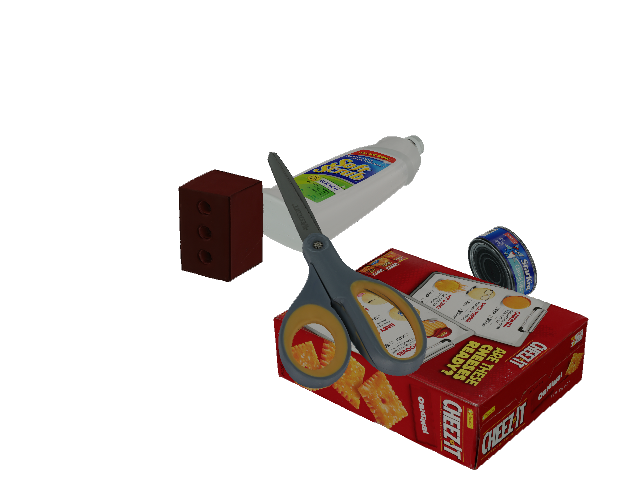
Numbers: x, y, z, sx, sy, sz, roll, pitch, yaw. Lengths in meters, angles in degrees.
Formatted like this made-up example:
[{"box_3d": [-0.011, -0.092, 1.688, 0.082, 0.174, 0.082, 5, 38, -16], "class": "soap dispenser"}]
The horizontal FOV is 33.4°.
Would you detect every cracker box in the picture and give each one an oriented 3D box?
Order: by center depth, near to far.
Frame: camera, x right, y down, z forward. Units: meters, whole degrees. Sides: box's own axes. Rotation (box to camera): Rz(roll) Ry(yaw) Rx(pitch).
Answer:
[{"box_3d": [0.092, 0.093, 0.912, 0.214, 0.072, 0.163, 21, 36, 38], "class": "cracker box"}]

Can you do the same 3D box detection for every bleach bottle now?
[{"box_3d": [0.038, -0.074, 1.347, 0.103, 0.068, 0.250, 25, 43, 34], "class": "bleach bottle"}]

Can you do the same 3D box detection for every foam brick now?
[{"box_3d": [-0.084, -0.013, 0.906, 0.053, 0.078, 0.051, 13, 24, 29], "class": "foam brick"}]

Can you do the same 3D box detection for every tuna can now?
[{"box_3d": [0.206, 0.029, 1.217, 0.033, 0.086, 0.086, -25, 9, -21], "class": "tuna can"}]

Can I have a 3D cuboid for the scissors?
[{"box_3d": [-0.013, 0.019, 0.674, 0.096, 0.016, 0.202, -28, 53, -22], "class": "scissors"}]
